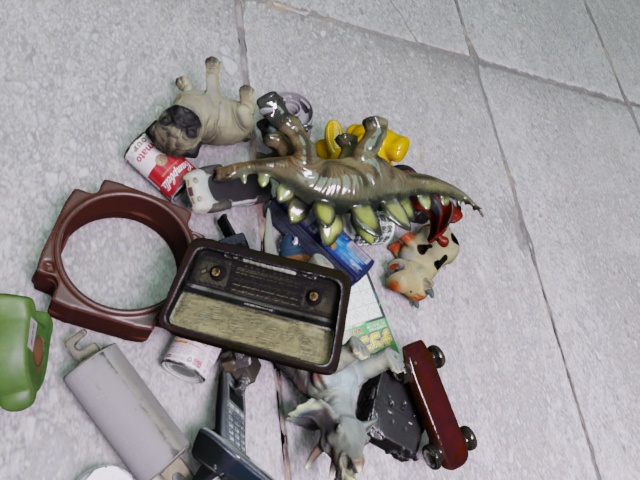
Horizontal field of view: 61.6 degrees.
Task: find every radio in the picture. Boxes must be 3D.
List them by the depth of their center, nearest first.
[{"bbox_3d":[-0.076,0.085,0.698,0.230,0.073,0.131,14,72,5],"label":"radio"}]

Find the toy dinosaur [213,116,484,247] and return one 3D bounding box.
[{"bbox_3d":[0.064,-0.093,0.875,0.471,0.105,0.198,-4,80,-20],"label":"toy dinosaur"}]

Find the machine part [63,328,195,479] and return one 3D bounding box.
[{"bbox_3d":[-0.249,0.222,0.692,0.079,0.079,0.243,-37,89,-36],"label":"machine part"}]

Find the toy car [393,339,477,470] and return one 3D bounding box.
[{"bbox_3d":[0.178,0.261,0.854,0.089,0.053,0.202,-17,80,-25],"label":"toy car"}]

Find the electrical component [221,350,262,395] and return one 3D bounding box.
[{"bbox_3d":[-0.111,0.169,0.787,0.078,0.045,0.102,61,13,-4],"label":"electrical component"}]

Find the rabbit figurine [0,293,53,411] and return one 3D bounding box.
[{"bbox_3d":[-0.420,0.148,0.631,0.170,0.121,0.159,-2,74,-10],"label":"rabbit figurine"}]

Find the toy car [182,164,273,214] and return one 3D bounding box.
[{"bbox_3d":[-0.142,-0.087,0.879,0.201,0.056,0.073,-20,97,-60],"label":"toy car"}]

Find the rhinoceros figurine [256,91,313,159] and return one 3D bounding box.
[{"bbox_3d":[-0.056,-0.168,0.952,0.073,0.112,0.190,-39,107,-35],"label":"rhinoceros figurine"}]

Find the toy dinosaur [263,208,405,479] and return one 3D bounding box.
[{"bbox_3d":[-0.019,0.158,0.813,0.131,0.192,0.405,11,39,-55],"label":"toy dinosaur"}]

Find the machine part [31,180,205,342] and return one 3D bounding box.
[{"bbox_3d":[-0.278,0.029,0.763,0.201,0.087,0.201,22,60,-19],"label":"machine part"}]

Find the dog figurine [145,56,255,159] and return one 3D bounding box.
[{"bbox_3d":[-0.184,-0.176,0.877,0.172,0.121,0.190,34,46,-29],"label":"dog figurine"}]

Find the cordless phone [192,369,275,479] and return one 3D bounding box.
[{"bbox_3d":[-0.108,0.277,0.744,0.146,0.089,0.184,52,15,-29],"label":"cordless phone"}]

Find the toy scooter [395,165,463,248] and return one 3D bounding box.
[{"bbox_3d":[0.190,-0.056,0.985,0.184,0.075,0.135,24,46,-19],"label":"toy scooter"}]

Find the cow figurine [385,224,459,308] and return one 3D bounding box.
[{"bbox_3d":[0.195,0.043,1.023,0.195,0.085,0.127,-29,77,-36],"label":"cow figurine"}]

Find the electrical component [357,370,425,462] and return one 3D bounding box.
[{"bbox_3d":[0.121,0.277,0.883,0.115,0.058,0.134,31,56,-15],"label":"electrical component"}]

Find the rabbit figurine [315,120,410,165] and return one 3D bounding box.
[{"bbox_3d":[0.067,-0.157,1.023,0.162,0.122,0.173,41,55,0],"label":"rabbit figurine"}]

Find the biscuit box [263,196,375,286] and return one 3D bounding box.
[{"bbox_3d":[-0.002,-0.003,0.934,0.203,0.063,0.059,45,53,3],"label":"biscuit box"}]

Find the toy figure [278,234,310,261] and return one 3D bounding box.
[{"bbox_3d":[-0.023,0.058,0.902,0.154,0.064,0.058,52,43,7],"label":"toy figure"}]

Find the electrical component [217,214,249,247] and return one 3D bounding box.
[{"bbox_3d":[-0.145,0.019,0.848,0.048,0.075,0.119,-22,83,-36],"label":"electrical component"}]
